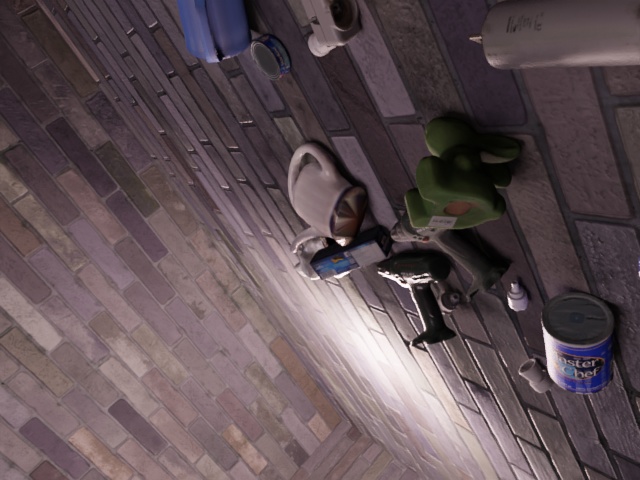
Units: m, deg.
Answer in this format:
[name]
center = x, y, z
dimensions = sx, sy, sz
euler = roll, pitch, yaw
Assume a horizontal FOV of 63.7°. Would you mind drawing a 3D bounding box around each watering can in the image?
[watering can]
center = 0.004, -0.062, 1.224
dimensions = 0.105, 0.339, 0.227
euler = -28, 48, -34

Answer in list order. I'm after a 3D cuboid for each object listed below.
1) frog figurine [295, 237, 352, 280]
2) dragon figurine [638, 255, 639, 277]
[frog figurine]
center = 0.014, 0.050, 1.383
dimensions = 0.156, 0.137, 0.125
euler = -42, 16, 45
[dragon figurine]
center = 0.539, 0.171, 0.627
dimensions = 0.243, 0.403, 0.124
euler = 8, 53, 45
